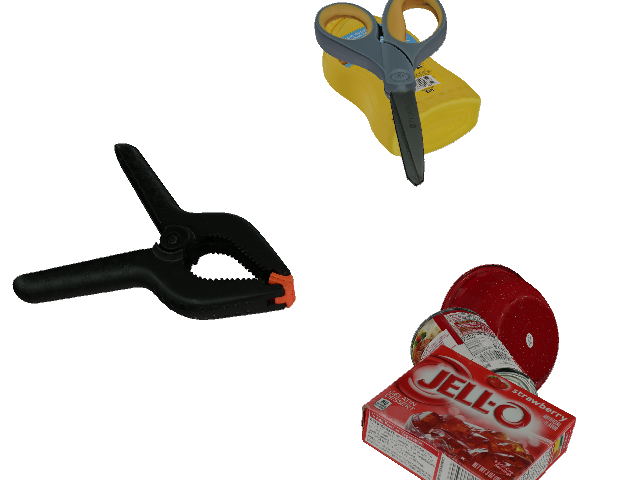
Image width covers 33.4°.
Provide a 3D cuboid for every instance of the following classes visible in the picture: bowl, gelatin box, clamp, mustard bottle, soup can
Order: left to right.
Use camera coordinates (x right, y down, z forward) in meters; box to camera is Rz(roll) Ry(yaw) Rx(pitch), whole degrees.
[{"bbox_3d":[-0.114,0.000,0.836,0.210,0.164,0.036,12,-35,13],"label":"clamp"},{"bbox_3d":[0.057,-0.159,0.991,0.096,0.058,0.192,-23,52,-20],"label":"mustard bottle"},{"bbox_3d":[0.077,0.099,0.567,0.089,0.030,0.073,29,40,31],"label":"gelatin box"},{"bbox_3d":[0.116,0.103,0.810,0.068,0.068,0.102,0,22,-14],"label":"soup can"},{"bbox_3d":[0.200,0.105,1.125,0.161,0.162,0.055,0,-3,-35],"label":"bowl"}]

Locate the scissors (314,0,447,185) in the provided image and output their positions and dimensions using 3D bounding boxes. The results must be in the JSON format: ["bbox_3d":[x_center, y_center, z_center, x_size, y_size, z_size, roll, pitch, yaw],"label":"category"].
[{"bbox_3d":[0.031,-0.101,0.659,0.096,0.016,0.201,6,42,12],"label":"scissors"}]
